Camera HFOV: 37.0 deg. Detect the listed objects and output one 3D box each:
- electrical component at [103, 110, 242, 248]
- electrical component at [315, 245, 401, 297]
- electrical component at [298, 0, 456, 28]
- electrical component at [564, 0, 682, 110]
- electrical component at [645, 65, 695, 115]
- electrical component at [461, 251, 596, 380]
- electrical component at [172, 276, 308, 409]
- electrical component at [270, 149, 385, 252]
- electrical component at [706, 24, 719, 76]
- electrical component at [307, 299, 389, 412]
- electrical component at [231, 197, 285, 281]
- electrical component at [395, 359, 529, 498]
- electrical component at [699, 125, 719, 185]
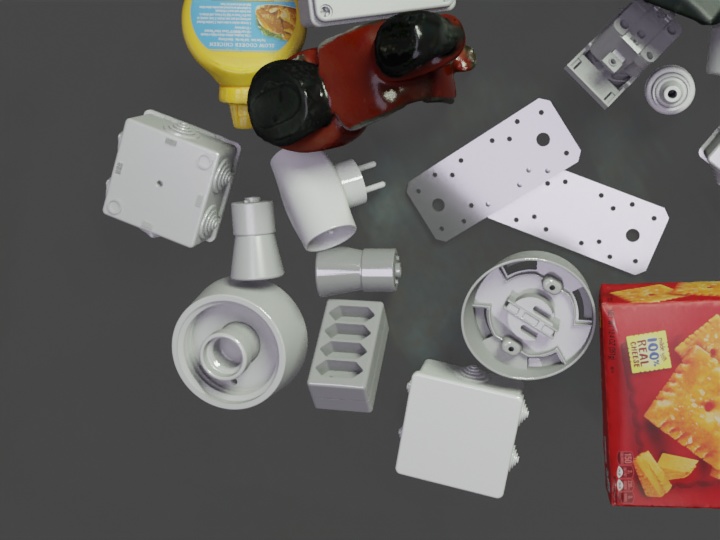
[{"bbox_3d":[-0.155,-0.074,0.877,0.100,0.048,0.099,21,107,8],"label":"electrical component"},{"bbox_3d":[0.000,0.000,0.862,0.065,0.044,0.044,0,103,9],"label":"electrical component"},{"bbox_3d":[0.006,-0.235,0.775,0.109,0.056,0.108,-10,102,-13],"label":"electrical component"},{"bbox_3d":[0.189,-0.157,0.758,0.042,0.064,0.081,45,67,-1],"label":"electrical component"},{"bbox_3d":[0.221,-0.127,0.765,0.035,0.061,0.035,3,104,13],"label":"electrical component"},{"bbox_3d":[0.131,0.033,0.824,0.099,0.064,0.099,3,104,13],"label":"electrical component"},{"bbox_3d":[-0.103,0.063,0.891,0.108,0.060,0.108,3,104,13],"label":"electrical component"},{"bbox_3d":[-0.020,-0.064,0.845,0.079,0.043,0.077,-19,73,-12],"label":"electrical component"},{"bbox_3d":[0.267,-0.169,0.755,0.040,0.040,0.078,6,104,13],"label":"electrical component"},{"bbox_3d":[-0.006,0.079,0.869,0.047,0.083,0.075,3,142,13],"label":"electrical component"},{"bbox_3d":[-0.086,-0.027,0.877,0.044,0.044,0.065,-1,98,14],"label":"electrical component"},{"bbox_3d":[0.082,0.125,0.866,0.100,0.048,0.099,12,106,11],"label":"electrical component"},{"bbox_3d":[0.304,-0.087,0.761,0.100,0.048,0.099,39,109,2],"label":"electrical component"}]
